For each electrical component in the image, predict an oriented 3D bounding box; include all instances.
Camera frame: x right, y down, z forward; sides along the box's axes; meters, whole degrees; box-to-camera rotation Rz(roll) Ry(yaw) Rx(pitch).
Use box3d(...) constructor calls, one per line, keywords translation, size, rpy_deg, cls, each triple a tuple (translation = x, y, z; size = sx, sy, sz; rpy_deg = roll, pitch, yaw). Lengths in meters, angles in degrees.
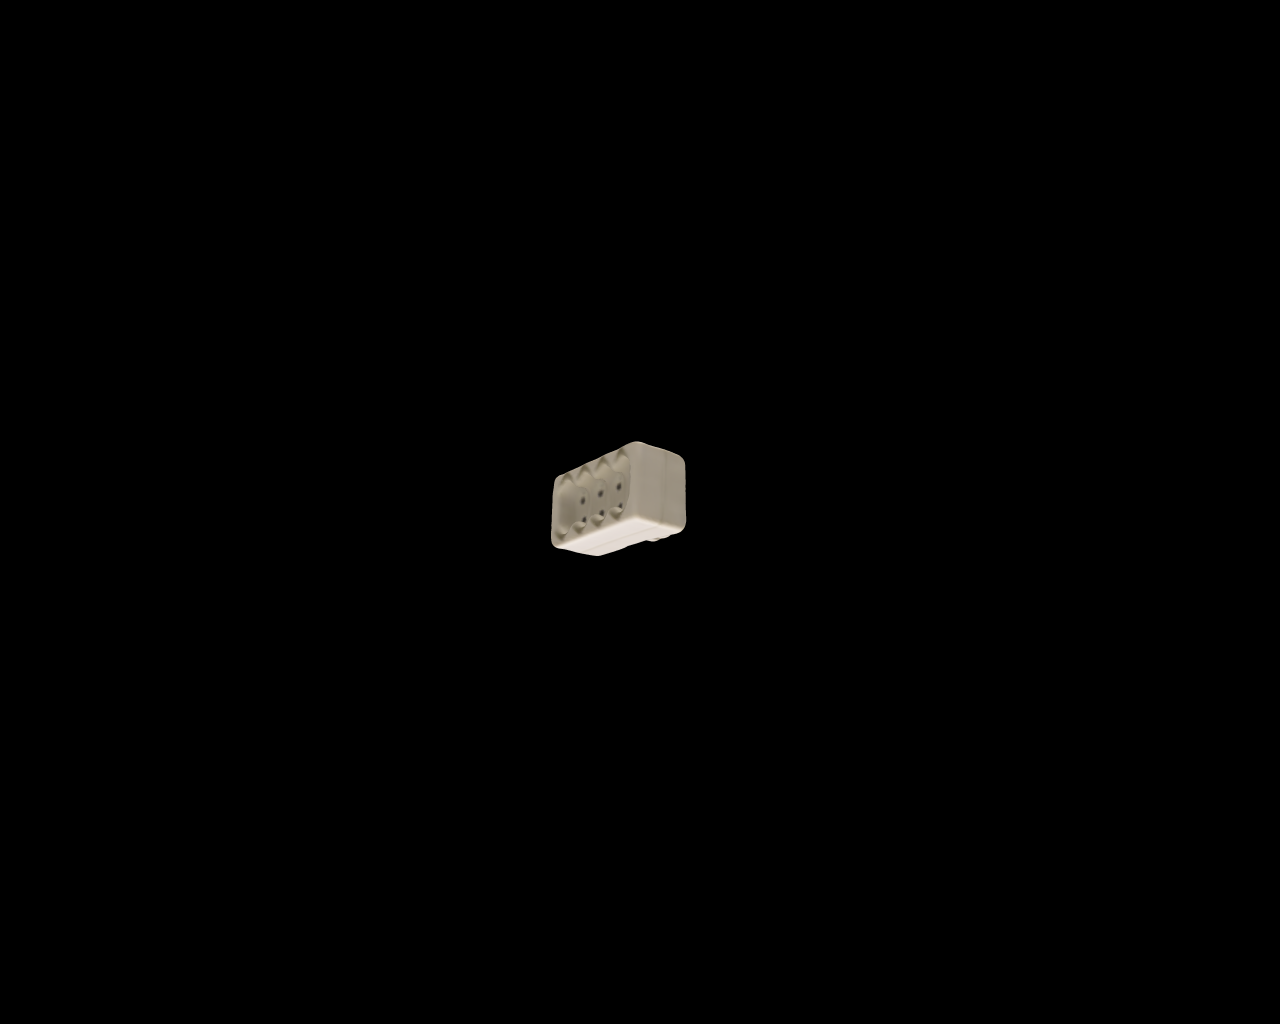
box3d(translation=(0.001, -0.003, 0.650), size=(0.076, 0.047, 0.083), rpy_deg=(14, -22, -38), cls="electrical component")
